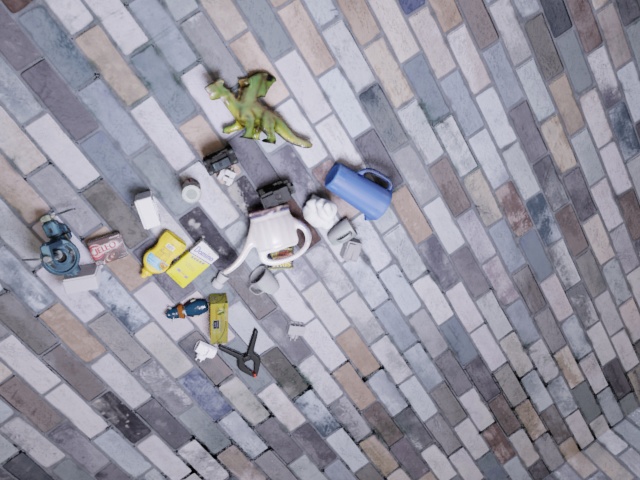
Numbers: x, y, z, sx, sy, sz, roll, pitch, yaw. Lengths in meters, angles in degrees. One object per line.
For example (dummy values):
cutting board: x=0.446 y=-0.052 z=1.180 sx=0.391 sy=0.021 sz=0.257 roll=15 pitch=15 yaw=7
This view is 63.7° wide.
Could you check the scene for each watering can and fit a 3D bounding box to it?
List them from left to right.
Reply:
watering can: x=-0.206 y=-0.010 z=1.882 sx=0.349 sy=0.104 sz=0.224 roll=-15 pitch=90 yaw=-11

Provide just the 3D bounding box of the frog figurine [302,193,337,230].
frog figurine: x=0.006 y=-0.096 z=1.911 sx=0.123 sy=0.161 sz=0.135 roll=-31 pitch=112 yaw=-3

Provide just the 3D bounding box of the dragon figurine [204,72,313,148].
dragon figurine: x=-0.202 y=-0.461 z=1.787 sx=0.410 sy=0.123 sz=0.241 roll=5 pitch=97 yaw=-26
